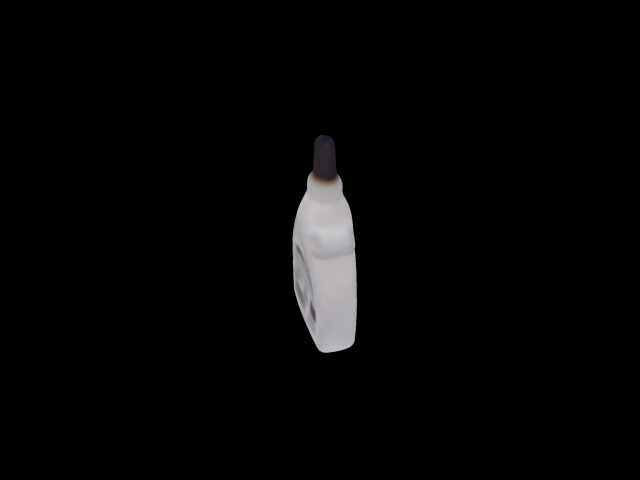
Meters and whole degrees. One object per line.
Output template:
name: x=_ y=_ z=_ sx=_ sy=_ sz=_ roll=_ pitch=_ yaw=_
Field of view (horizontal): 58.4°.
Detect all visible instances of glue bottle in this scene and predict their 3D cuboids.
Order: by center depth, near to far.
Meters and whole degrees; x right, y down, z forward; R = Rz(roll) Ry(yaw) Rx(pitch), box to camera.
glue bottle: x=0.004 y=0.001 z=0.400 sx=0.037 sy=0.173 sz=0.078 roll=-13 pitch=47 yaw=-12
